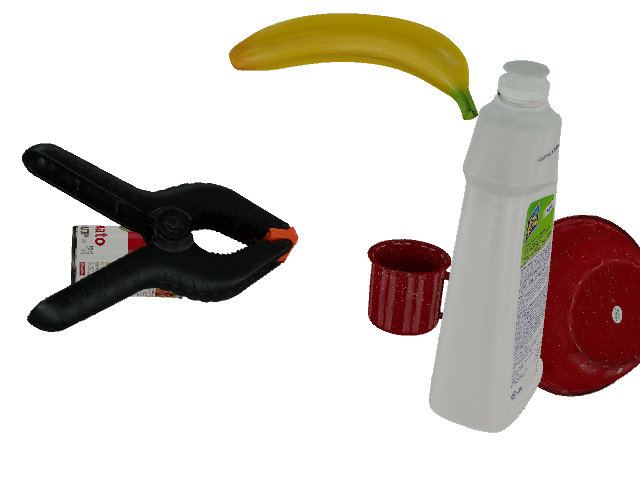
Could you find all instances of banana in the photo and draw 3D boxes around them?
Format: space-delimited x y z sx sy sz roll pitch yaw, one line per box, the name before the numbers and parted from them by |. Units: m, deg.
banana | 0.031 -0.145 0.822 0.198 0.069 0.037 13 -35 11

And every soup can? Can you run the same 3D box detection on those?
soup can | -0.180 0.020 0.995 0.102 0.068 0.068 1 0 -11

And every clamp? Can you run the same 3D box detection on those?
clamp | -0.101 -0.009 0.648 0.171 0.120 0.039 -5 -21 -29

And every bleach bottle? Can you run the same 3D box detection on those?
bleach bottle | 0.123 0.001 0.712 0.068 0.251 0.102 16 32 23

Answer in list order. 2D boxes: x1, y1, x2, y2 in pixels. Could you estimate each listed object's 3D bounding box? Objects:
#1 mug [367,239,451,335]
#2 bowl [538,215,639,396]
mug | 0.108 0.056 1.195 0.117 0.081 0.093 10 24 13
bowl | 0.237 0.060 0.917 0.161 0.162 0.055 0 4 -21
